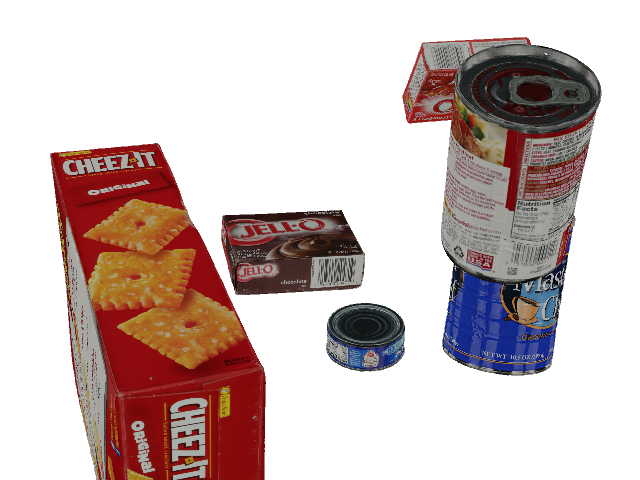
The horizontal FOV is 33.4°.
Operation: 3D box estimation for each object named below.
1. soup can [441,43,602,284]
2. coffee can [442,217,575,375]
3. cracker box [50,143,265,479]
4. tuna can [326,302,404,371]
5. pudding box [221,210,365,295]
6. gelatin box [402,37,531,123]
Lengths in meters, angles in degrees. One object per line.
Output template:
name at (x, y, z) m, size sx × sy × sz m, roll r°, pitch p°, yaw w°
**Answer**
soup can at (0.097, -0.036, 0.531) m, size 0.068 × 0.102 × 0.068 m, roll 0°, pitch 43°, yaw 0°
coffee can at (0.170, 0.039, 0.976) m, size 0.103 × 0.140 × 0.103 m, roll 5°, pitch 16°, yaw -2°
cracker box at (-0.089, 0.069, 0.562) m, size 0.072 × 0.164 × 0.214 m, roll -8°, pitch 34°, yaw -17°
tuna can at (0.049, 0.103, 1.158) m, size 0.086 × 0.034 × 0.086 m, roll 0°, pitch 30°, yaw 0°
pudding box at (-0.026, 0.009, 0.930) m, size 0.113 × 0.039 × 0.090 m, roll -1°, pitch 27°, yaw -13°
gelatin box at (0.115, -0.124, 0.831) m, size 0.089 × 0.030 × 0.073 m, roll -5°, pitch -25°, yaw -11°
